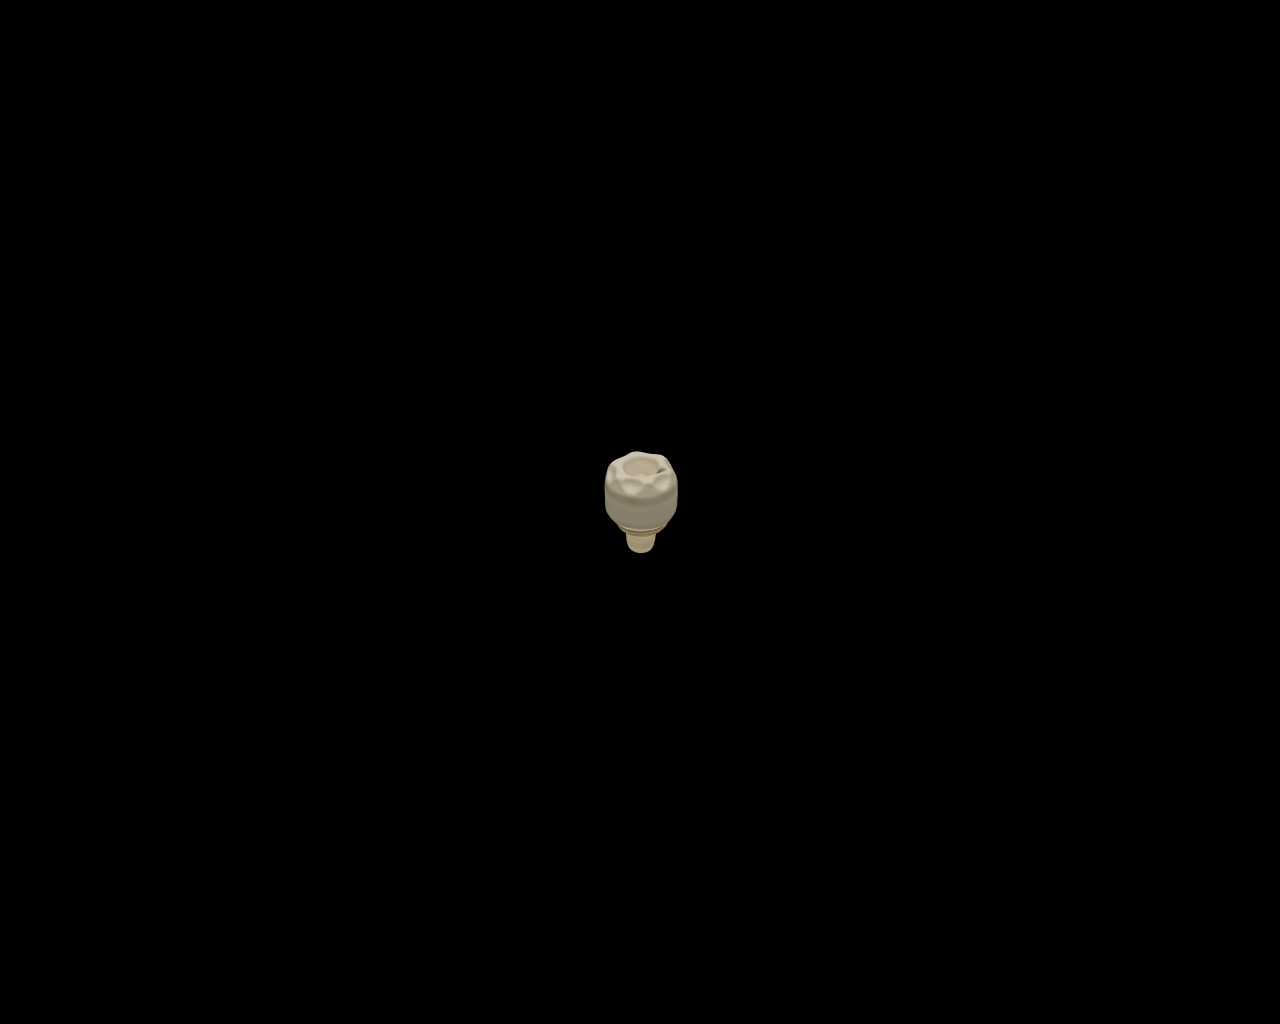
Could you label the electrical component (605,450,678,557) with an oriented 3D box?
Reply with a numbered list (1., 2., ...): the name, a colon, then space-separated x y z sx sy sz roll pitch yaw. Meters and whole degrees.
1. electrical component: 0.001 -0.003 0.650 0.043 0.062 0.043 0 34 0
